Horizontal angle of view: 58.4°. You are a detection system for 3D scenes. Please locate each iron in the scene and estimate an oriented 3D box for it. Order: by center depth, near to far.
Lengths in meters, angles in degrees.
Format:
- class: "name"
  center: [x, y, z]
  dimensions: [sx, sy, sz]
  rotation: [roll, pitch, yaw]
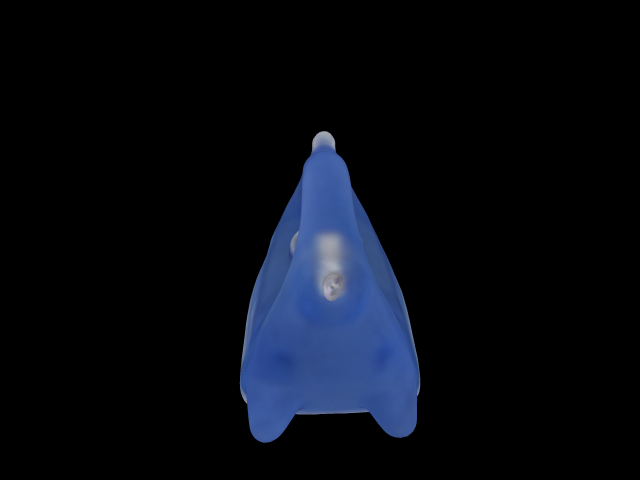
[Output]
- class: "iron"
  center: [0.004, 0.001, 0.400]
  dimensions: [0.118, 0.141, 0.258]
  rotation: [-2, 40, -2]
